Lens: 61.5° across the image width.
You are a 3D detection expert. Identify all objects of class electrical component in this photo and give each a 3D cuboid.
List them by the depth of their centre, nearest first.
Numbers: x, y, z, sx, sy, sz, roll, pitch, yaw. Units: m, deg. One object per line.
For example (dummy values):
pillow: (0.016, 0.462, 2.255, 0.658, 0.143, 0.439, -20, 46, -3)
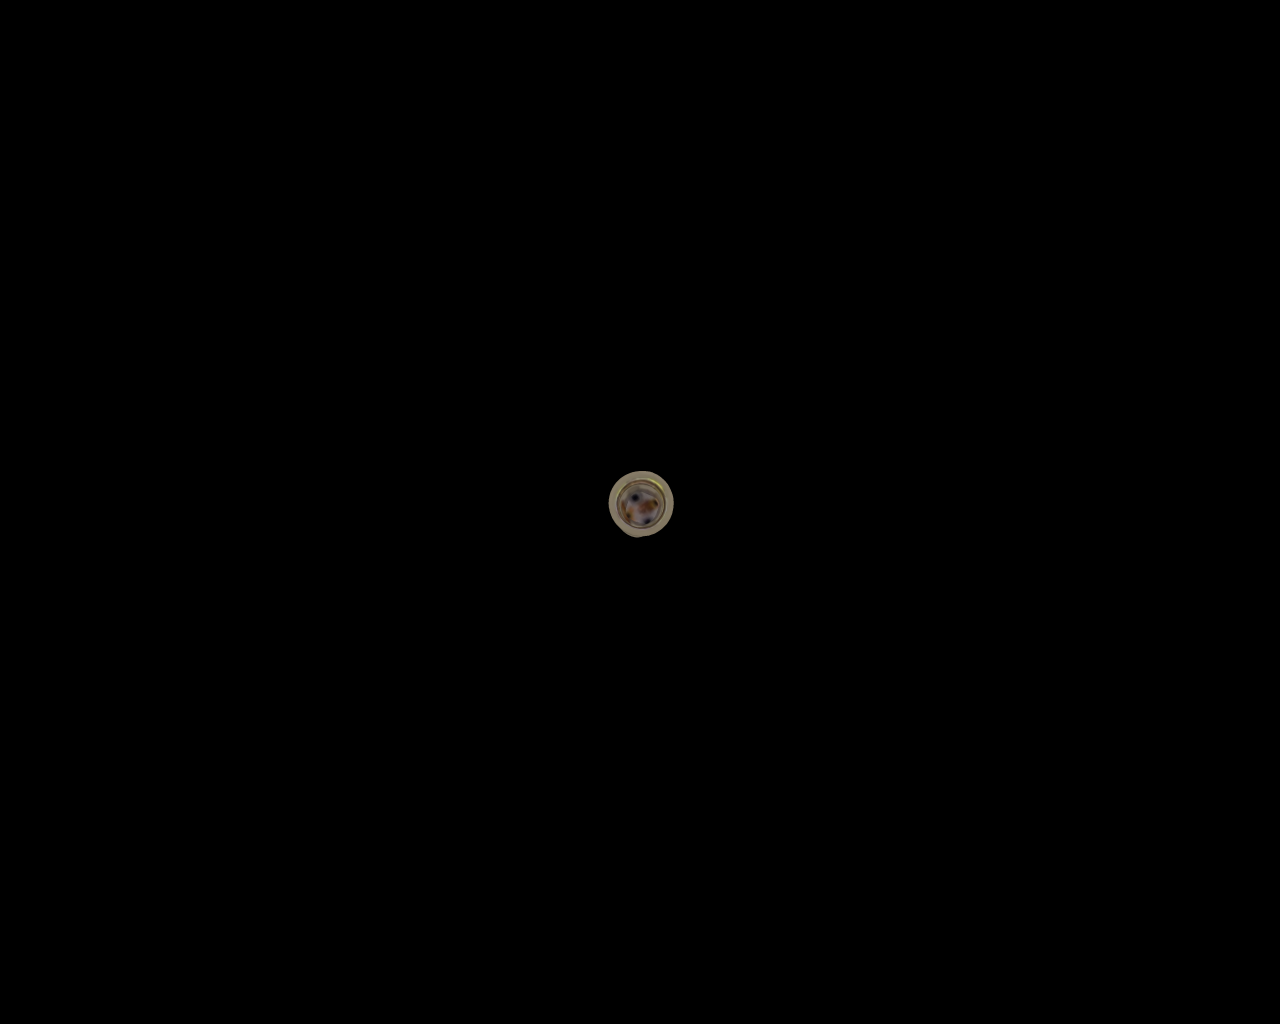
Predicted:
electrical component: (0.001, -0.003, 0.650, 0.040, 0.040, 0.046, 0, -8, 0)
